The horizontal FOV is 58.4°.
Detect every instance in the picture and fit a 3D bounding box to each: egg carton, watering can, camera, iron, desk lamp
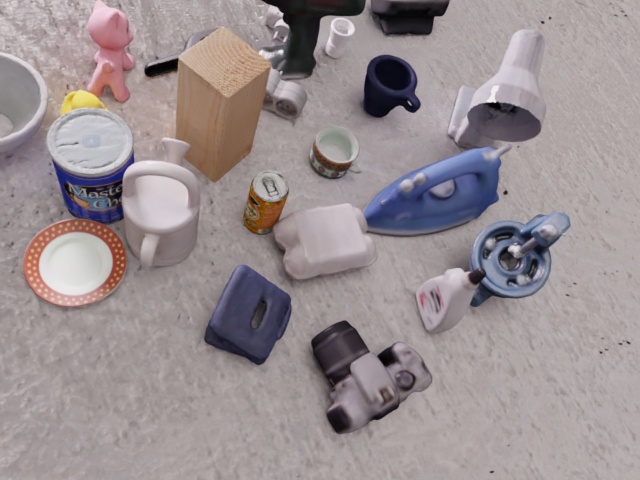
[{"bbox_3d":[0.008,0.003,0.862,0.150,0.069,0.107,-11,68,-21],"label":"egg carton"},{"bbox_3d":[-0.210,-0.054,0.756,0.101,0.194,0.173,-9,67,-19],"label":"watering can"},{"bbox_3d":[0.062,0.171,0.777,0.143,0.100,0.136,-25,73,-25],"label":"camera"},{"bbox_3d":[0.185,-0.086,0.916,0.259,0.141,0.118,-19,71,-23],"label":"iron"},{"bbox_3d":[0.307,-0.241,0.985,0.118,0.213,0.203,21,61,-5],"label":"desk lamp"}]

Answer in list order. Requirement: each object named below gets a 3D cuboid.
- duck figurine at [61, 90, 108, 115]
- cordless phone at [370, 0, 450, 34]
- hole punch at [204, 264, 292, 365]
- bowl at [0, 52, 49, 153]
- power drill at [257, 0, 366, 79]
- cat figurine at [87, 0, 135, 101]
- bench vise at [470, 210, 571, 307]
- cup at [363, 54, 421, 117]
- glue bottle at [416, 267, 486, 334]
[{"bbox_3d":[-0.343,-0.185,0.844,0.078,0.086,0.104,-29,75,-26],"label":"duck figurine"},{"bbox_3d":[0.189,-0.488,1.089,0.148,0.185,0.094,-13,69,-21],"label":"cordless phone"},{"bbox_3d":[-0.091,0.100,0.773,0.101,0.091,0.109,23,61,-4],"label":"hole punch"},{"bbox_3d":[-0.470,-0.182,0.812,0.168,0.074,0.167,7,63,-13],"label":"bowl"},{"bbox_3d":[-0.045,-0.362,0.946,0.230,0.208,0.075,-14,69,-21],"label":"power drill"},{"bbox_3d":[-0.326,-0.301,0.888,0.067,0.117,0.128,3,64,-14],"label":"cat figurine"},{"bbox_3d":[0.312,-0.005,0.867,0.121,0.219,0.208,35,60,3],"label":"bench vise"},{"bbox_3d":[0.123,-0.252,1.006,0.092,0.095,0.117,-35,78,-27],"label":"cup"},{"bbox_3d":[0.191,0.076,0.819,0.037,0.173,0.078,-10,68,-20],"label":"glue bottle"}]
